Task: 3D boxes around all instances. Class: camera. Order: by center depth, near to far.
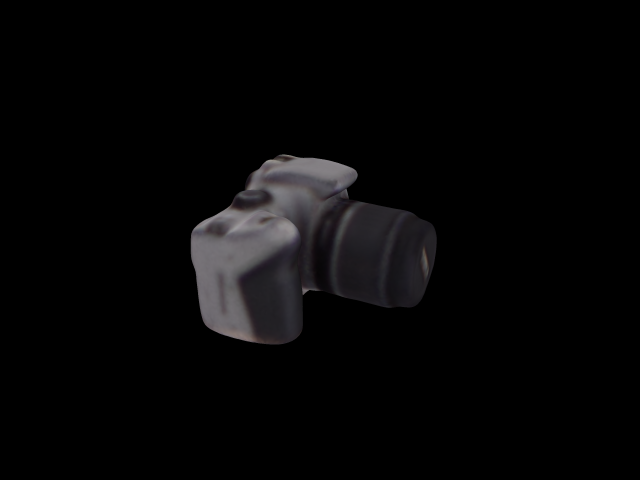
[{"bbox_3d":[0.004,0.001,0.400,0.136,0.101,0.143,12,27,25],"label":"camera"}]
